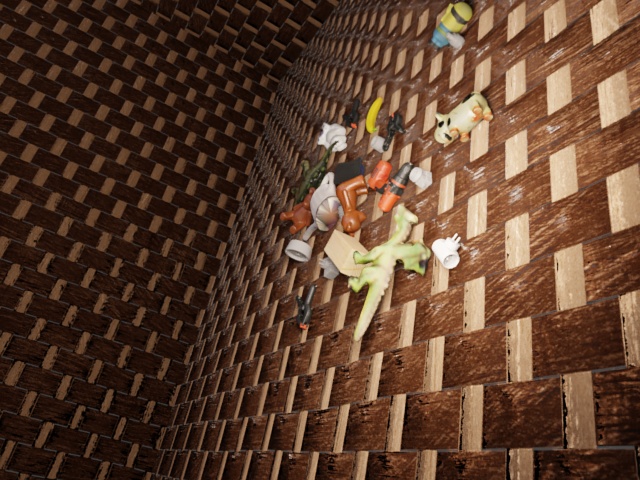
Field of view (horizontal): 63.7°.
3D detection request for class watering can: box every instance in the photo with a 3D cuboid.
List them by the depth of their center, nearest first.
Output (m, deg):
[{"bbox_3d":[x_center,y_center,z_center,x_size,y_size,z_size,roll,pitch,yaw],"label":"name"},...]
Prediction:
[{"bbox_3d":[0.007,-0.108,2.144,0.228,0.104,0.342,-112,38,-62],"label":"watering can"}]

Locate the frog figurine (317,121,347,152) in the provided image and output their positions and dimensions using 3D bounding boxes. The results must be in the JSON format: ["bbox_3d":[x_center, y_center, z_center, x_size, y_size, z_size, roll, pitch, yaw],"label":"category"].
[{"bbox_3d":[0.078,-0.468,2.402,0.161,0.121,0.137,32,88,33],"label":"frog figurine"}]

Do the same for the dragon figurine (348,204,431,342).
[{"bbox_3d":[0.208,0.082,1.468,0.239,0.121,0.420,-29,41,44],"label":"dragon figurine"}]
